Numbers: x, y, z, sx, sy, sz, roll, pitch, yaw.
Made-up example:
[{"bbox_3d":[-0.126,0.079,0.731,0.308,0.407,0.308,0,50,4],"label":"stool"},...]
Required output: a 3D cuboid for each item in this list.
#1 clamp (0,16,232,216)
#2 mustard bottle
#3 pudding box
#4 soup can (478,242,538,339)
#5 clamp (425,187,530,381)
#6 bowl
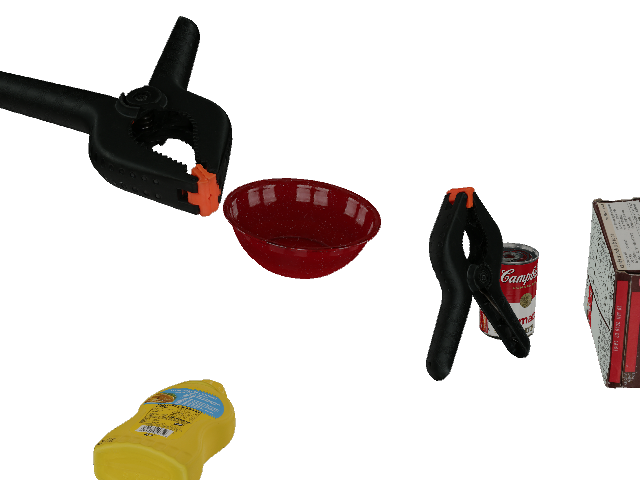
[{"bbox_3d":[-0.113,-0.088,0.723,0.164,0.036,0.210,-28,47,-26],"label":"clamp"},{"bbox_3d":[-0.136,0.183,1.041,0.096,0.058,0.191,6,18,15],"label":"mustard bottle"},{"bbox_3d":[0.207,0.033,0.725,0.039,0.090,0.113,0,27,4],"label":"pudding box"},{"bbox_3d":[0.227,0.062,1.291,0.068,0.102,0.068,-1,19,0],"label":"soup can"},{"bbox_3d":[0.128,0.041,0.956,0.120,0.171,0.039,-20,7,-41],"label":"clamp"},{"bbox_3d":[-0.021,-0.007,1.093,0.162,0.055,0.162,6,28,-3],"label":"bowl"}]
